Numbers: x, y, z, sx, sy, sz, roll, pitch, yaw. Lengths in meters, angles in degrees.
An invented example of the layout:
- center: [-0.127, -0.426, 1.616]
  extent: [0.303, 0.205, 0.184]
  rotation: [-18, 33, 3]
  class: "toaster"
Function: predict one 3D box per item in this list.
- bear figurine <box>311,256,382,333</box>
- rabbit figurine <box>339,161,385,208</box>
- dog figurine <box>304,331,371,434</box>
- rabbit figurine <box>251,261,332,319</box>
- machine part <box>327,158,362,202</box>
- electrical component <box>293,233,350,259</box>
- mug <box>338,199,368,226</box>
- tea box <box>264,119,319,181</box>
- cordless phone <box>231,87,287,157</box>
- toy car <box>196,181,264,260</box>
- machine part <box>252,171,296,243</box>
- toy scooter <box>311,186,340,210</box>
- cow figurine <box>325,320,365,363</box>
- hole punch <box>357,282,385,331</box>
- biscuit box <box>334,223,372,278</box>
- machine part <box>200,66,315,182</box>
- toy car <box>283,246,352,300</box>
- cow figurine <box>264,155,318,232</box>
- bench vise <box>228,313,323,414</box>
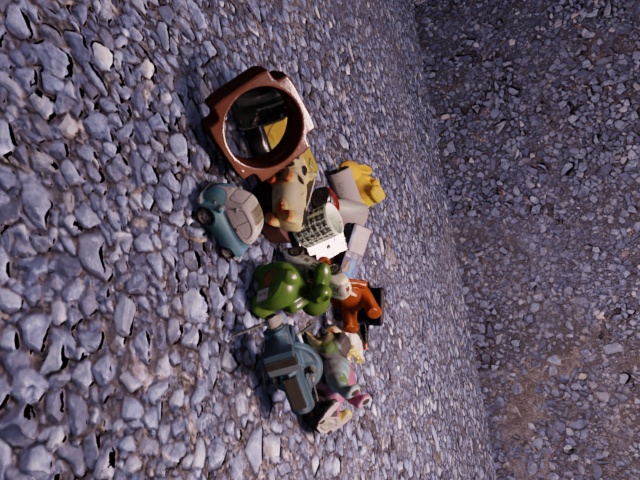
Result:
- center: [0.046, 0.133, 1.345]
  extent: [0.195, 0.120, 0.132]
  rotation: [32, 31, -39]
  class: "bear figurine"
- center: [0.131, -0.195, 1.765]
  extent: [0.173, 0.122, 0.162]
  rotation: [49, 29, -13]
  class: "rabbit figurine"
- center: [0.013, 0.320, 1.278]
  extent: [0.108, 0.191, 0.219]
  rotation: [45, 5, -45]
  class: "dog figurine"
- center: [-0.040, 0.105, 1.160]
  extent: [0.170, 0.159, 0.121]
  rotation: [27, 45, -35]
  class: "rabbit figurine"
- center: [0.084, -0.140, 1.671]
  extent: [0.243, 0.079, 0.079]
  rotation: [70, 25, -17]
  class: "machine part"
- center: [-0.003, -0.004, 1.381]
  extent: [0.134, 0.058, 0.114]
  rotation: [-22, 102, -27]
  class: "electrical component"
- center: [0.076, -0.074, 1.608]
  extent: [0.107, 0.109, 0.081]
  rotation: [17, 45, -15]
  class: "mug"
- center: [-0.083, -0.221, 1.332]
  extent: [0.169, 0.098, 0.068]
  rotation: [64, 27, -23]
  class: "tea box"
- center: [-0.116, -0.267, 1.233]
  extent: [0.089, 0.147, 0.184]
  rotation: [-109, -179, -65]
  class: "cordless phone"
- center: [-0.166, -0.044, 1.063]
  extent: [0.161, 0.103, 0.109]
  rotation: [65, 28, -20]
  class: "toy car"
- center: [-0.098, -0.079, 1.280]
  extent: [0.179, 0.056, 0.179]
  rotation: [38, 46, -55]
  class: "machine part"
- center: [0.026, -0.053, 1.509]
  extent: [0.135, 0.075, 0.184]
  rotation: [33, 52, -56]
  class: "toy scooter"
- center: [0.065, 0.258, 1.445]
  extent: [0.098, 0.068, 0.167]
  rotation: [-87, 155, -43]
  class: "cow figurine"
- center: [0.117, 0.185, 1.501]
  extent: [0.116, 0.092, 0.142]
  rotation: [154, -64, -72]
  class: "hole punch"
- center: [0.076, 0.056, 1.469]
  extent: [0.059, 0.063, 0.202]
  rotation: [21, 84, -21]
  class: "biscuit box"
- center: [-0.130, -0.243, 1.127]
  extent: [0.087, 0.201, 0.201]
  rotation: [42, -13, 53]
  class: "machine part"
- center: [-0.012, 0.074, 1.245]
  extent: [0.056, 0.202, 0.073]
  rotation: [-44, 140, -28]
  class: "toy car"
- center: [-0.061, -0.112, 1.207]
  extent: [0.127, 0.086, 0.195]
  rotation: [32, 53, -56]
  class: "cow figurine"
- center: [-0.069, 0.234, 1.127]
  extent: [0.223, 0.129, 0.241]
  rotation: [60, 8, -13]
  class: "bench vise"
